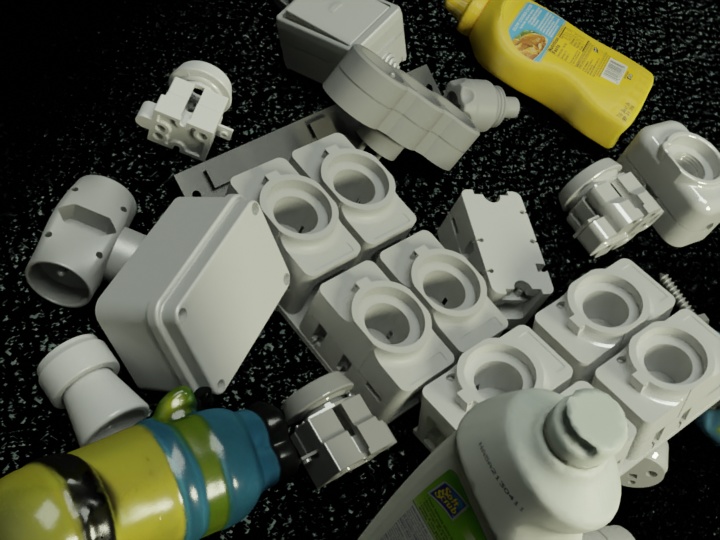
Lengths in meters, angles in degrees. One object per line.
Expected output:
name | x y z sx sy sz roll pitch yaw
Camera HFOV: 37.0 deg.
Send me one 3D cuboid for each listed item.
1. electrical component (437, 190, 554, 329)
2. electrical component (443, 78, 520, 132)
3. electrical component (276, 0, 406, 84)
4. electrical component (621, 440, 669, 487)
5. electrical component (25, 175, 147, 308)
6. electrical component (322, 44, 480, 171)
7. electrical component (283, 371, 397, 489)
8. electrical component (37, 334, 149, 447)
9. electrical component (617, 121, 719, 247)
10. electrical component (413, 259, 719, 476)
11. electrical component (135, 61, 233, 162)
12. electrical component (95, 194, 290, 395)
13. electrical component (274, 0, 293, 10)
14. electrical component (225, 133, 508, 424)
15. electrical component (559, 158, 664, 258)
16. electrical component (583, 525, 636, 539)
electrical component | 0.095 -0.005 0.779 0.050 0.055 0.089 1 55 -23
electrical component | 0.101 -0.135 0.886 0.062 0.043 0.043 -2 56 -26
electrical component | -0.009 -0.180 0.834 0.096 0.061 0.061 29 62 26
electrical component | 0.189 0.115 0.738 0.045 0.045 0.055 22 50 -7
electrical component | -0.159 -0.012 0.684 0.079 0.043 0.077 23 50 -6
electrical component | 0.023 -0.108 0.815 0.138 0.073 0.052 23 24 -43
electrical component | -0.017 0.096 0.664 0.066 0.048 0.055 -23 74 -34
electrical component | -0.155 0.071 0.623 0.045 0.045 0.055 -26 68 -35
electrical component | 0.266 -0.076 0.902 0.054 0.059 0.095 -17 64 -32
electrical component | 0.141 0.078 0.696 0.186 0.060 0.105 -30 57 -24
electrical component | -0.121 -0.117 0.777 0.066 0.048 0.055 22 58 -7
electrical component | -0.098 0.014 0.657 0.057 0.078 0.113 2 43 28
electrical component | -0.042 -0.247 0.899 0.058 0.057 0.078 -10 60 -29
electrical component | 0.000 0.000 0.732 0.105 0.060 0.186 -29 70 -36
electrical component | 0.196 -0.051 0.856 0.078 0.058 0.057 -23 70 -34
electrical component | 0.172 0.217 0.642 0.074 0.052 0.138 0 47 -23
